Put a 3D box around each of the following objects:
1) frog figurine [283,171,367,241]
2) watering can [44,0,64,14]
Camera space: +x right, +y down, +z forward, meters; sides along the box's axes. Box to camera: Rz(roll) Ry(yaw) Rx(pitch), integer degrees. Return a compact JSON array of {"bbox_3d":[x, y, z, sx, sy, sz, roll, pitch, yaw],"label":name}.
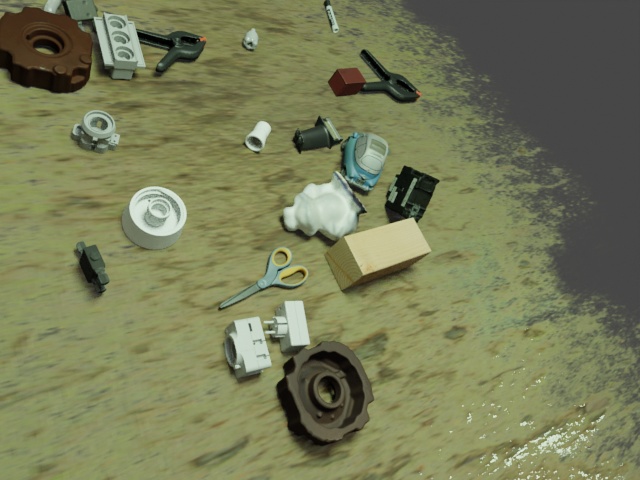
[{"bbox_3d":[0.003,-0.055,1.101,0.160,0.122,0.137,-32,91,-4],"label":"frog figurine"},{"bbox_3d":[-0.495,-0.613,1.123,0.224,0.103,0.351,2,76,-32],"label":"watering can"}]
